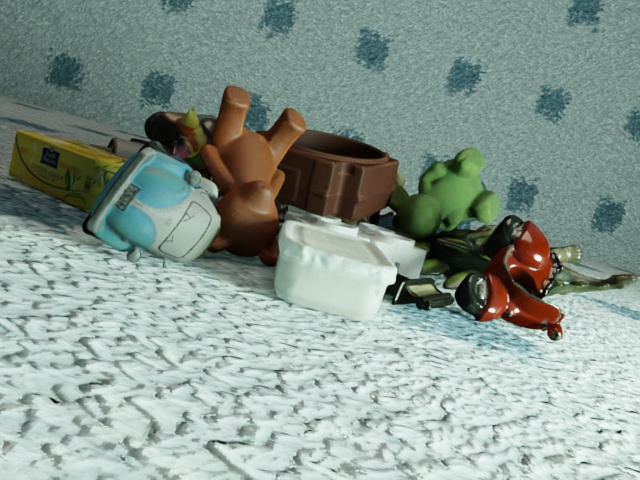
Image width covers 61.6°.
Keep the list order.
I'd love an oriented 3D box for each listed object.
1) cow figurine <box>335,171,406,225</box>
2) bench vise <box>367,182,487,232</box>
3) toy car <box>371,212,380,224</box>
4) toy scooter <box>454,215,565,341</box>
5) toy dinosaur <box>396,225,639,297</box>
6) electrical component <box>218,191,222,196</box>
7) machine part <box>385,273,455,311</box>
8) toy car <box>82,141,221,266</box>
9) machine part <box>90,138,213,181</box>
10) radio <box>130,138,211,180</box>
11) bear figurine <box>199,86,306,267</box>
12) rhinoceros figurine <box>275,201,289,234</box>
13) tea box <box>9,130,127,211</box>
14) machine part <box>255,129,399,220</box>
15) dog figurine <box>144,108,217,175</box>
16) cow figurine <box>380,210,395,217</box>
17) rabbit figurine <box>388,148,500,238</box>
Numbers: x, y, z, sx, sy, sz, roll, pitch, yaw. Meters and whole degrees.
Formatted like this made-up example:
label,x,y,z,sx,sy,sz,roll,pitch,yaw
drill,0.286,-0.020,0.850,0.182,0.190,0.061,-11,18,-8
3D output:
label,x,y,z,sx,sy,sz,roll,pitch,yaw
cow figurine,0.078,-0.072,0.982,0.195,0.085,0.127,-33,11,-27
bench vise,0.212,-0.038,1.067,0.241,0.129,0.223,-8,-25,4
toy car,0.115,-0.095,1.167,0.053,0.202,0.089,-17,53,-17
toy scooter,0.263,0.055,0.690,0.135,0.075,0.184,35,54,10
toy dinosaur,0.250,0.028,0.880,0.472,0.105,0.198,9,7,37
electrical component,-0.160,-0.077,1.021,0.078,0.045,0.102,-13,7,0
machine part,0.090,0.052,0.657,0.139,0.039,0.084,24,20,35
toy car,-0.153,-0.023,0.538,0.103,0.109,0.161,39,-3,0
machine part,-0.304,-0.132,0.993,0.243,0.079,0.079,10,10,-35
radio,-0.329,-0.161,1.154,0.131,0.073,0.230,9,9,-34
bear figurine,-0.084,-0.074,0.652,0.120,0.132,0.196,17,37,-25
rhinoceros figurine,-0.100,-0.048,0.861,0.112,0.073,0.190,26,8,5
tea box,-0.321,-0.091,0.721,0.170,0.068,0.098,22,11,29
machine part,0.004,-0.109,0.820,0.201,0.087,0.201,22,20,25
dog figurine,-0.180,-0.152,0.887,0.192,0.108,0.219,23,6,-1
cow figurine,0.160,-0.038,1.264,0.168,0.068,0.098,18,15,24
rabbit figurine,0.173,-0.063,0.851,0.159,0.121,0.170,-1,24,47
